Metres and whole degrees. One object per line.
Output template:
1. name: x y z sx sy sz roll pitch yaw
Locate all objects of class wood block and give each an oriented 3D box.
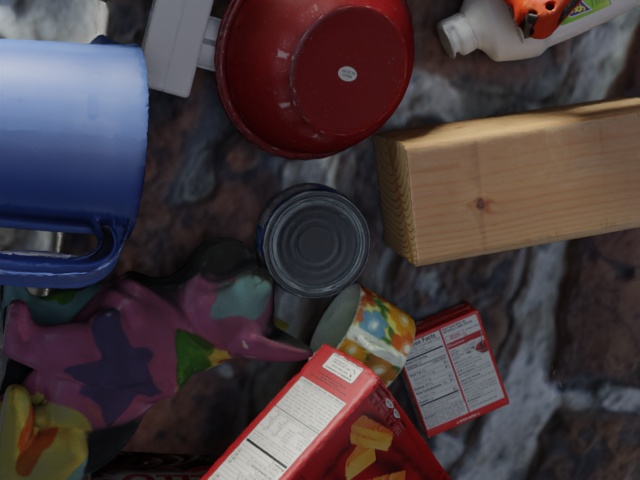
1. wood block: 0.155 -0.048 0.807 0.206 0.090 0.091 -9 103 -10

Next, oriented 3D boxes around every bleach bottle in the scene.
1. bleach bottle: 0.200 -0.213 0.800 0.251 0.068 0.102 -28 104 -3

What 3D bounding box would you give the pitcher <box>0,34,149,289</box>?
1. pitcher: -0.234 -0.061 0.680 0.242 0.149 0.145 2 110 -19

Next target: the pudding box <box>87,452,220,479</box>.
1. pudding box: -0.116 0.192 0.795 0.113 0.090 0.039 3 100 -12

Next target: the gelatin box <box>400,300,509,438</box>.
1. gelatin box: 0.102 0.103 0.855 0.073 0.030 0.089 -22 105 -6

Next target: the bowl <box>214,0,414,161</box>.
1. bowl: 0.009 -0.126 0.755 0.161 0.055 0.162 -11 117 -23

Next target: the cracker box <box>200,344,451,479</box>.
1. cracker box: -0.011 0.208 0.752 0.213 0.072 0.164 -47 129 -18

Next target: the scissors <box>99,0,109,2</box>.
1. scissors: -0.238 -0.231 0.730 0.096 0.016 0.201 -31 105 -3

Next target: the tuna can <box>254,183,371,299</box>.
1. tuna can: -0.005 0.001 0.811 0.086 0.034 0.086 -2 101 -12

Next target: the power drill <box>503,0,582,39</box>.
1. power drill: 0.128 -0.247 0.750 0.188 0.057 0.184 41 91 11
